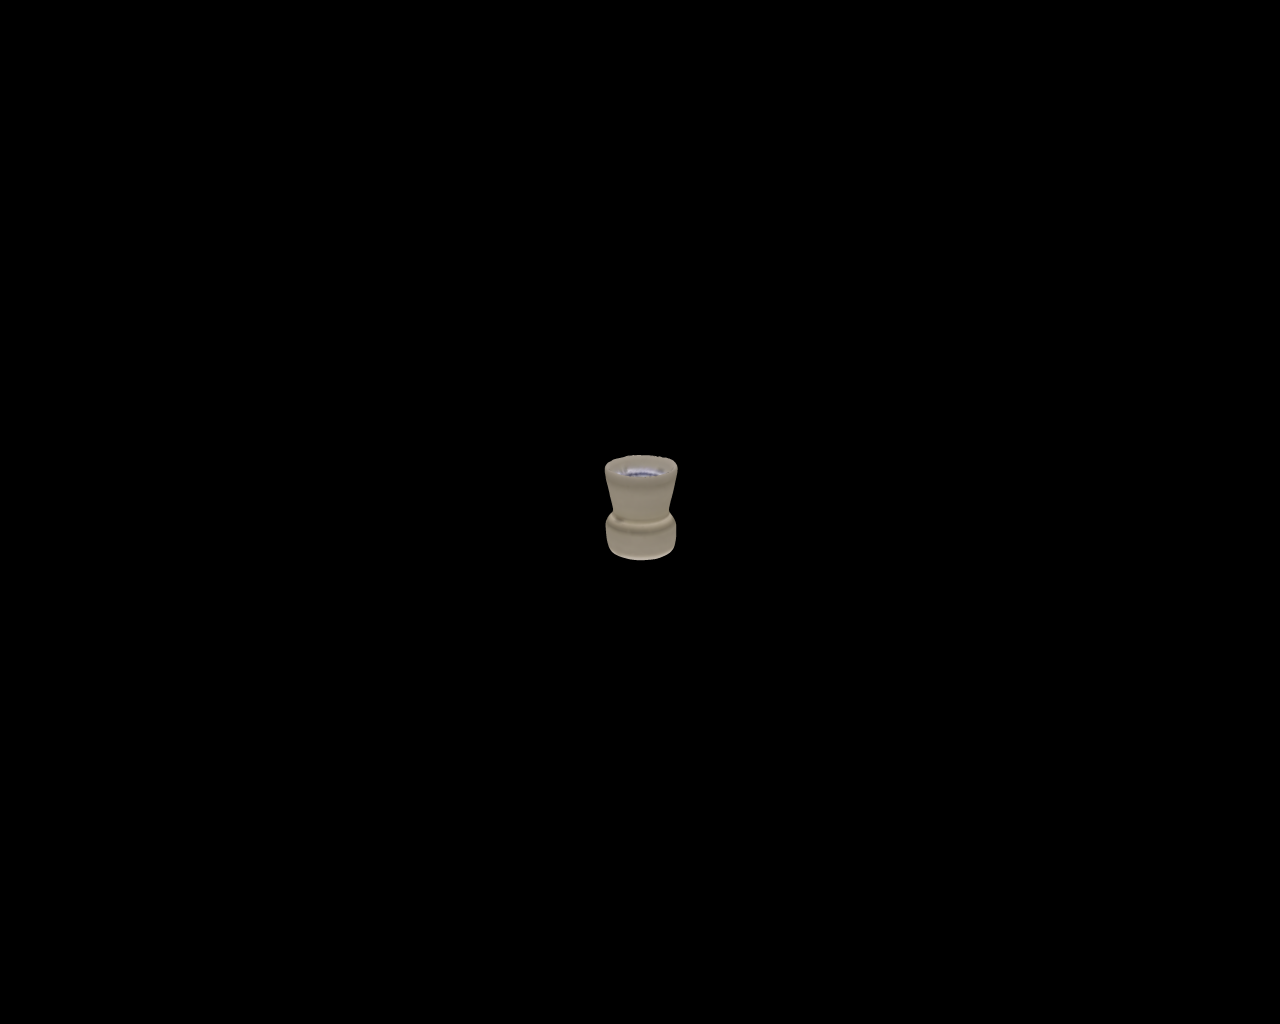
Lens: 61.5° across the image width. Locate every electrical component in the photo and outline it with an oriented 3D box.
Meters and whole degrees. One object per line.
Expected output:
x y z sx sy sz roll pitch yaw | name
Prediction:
0.001 -0.003 0.650 0.045 0.055 0.045 0 21 0 | electrical component
